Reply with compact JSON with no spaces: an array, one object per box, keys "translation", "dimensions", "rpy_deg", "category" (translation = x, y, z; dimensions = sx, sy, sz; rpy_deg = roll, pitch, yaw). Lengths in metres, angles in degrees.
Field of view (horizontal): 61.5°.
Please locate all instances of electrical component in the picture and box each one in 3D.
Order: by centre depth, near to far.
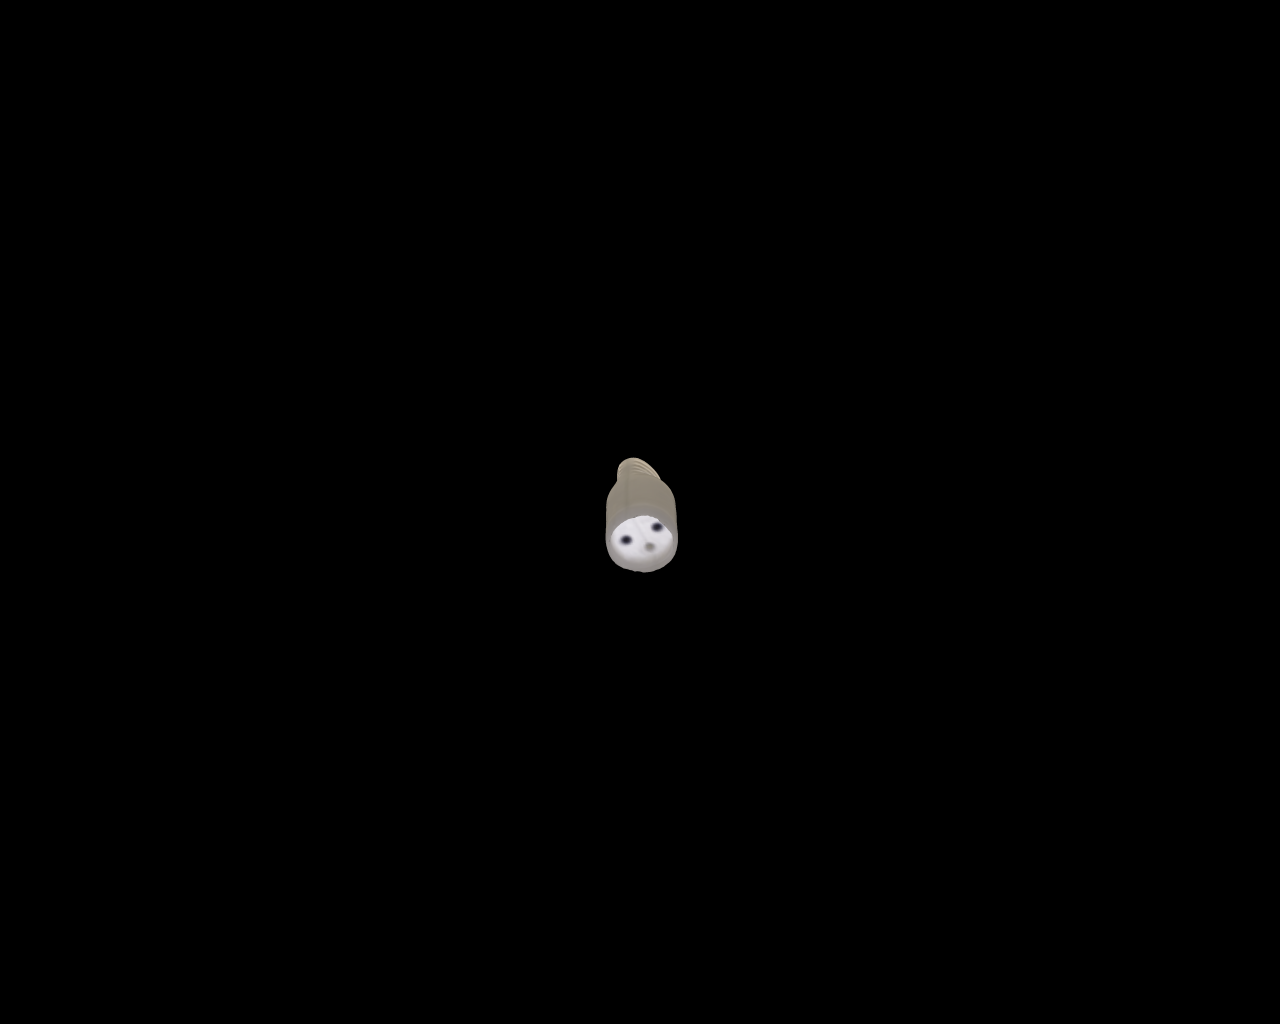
[{"translation":[0.001,-0.003,0.650],"dimensions":[0.043,0.043,0.081],"rpy_deg":[0,34,0],"category":"electrical component"}]
